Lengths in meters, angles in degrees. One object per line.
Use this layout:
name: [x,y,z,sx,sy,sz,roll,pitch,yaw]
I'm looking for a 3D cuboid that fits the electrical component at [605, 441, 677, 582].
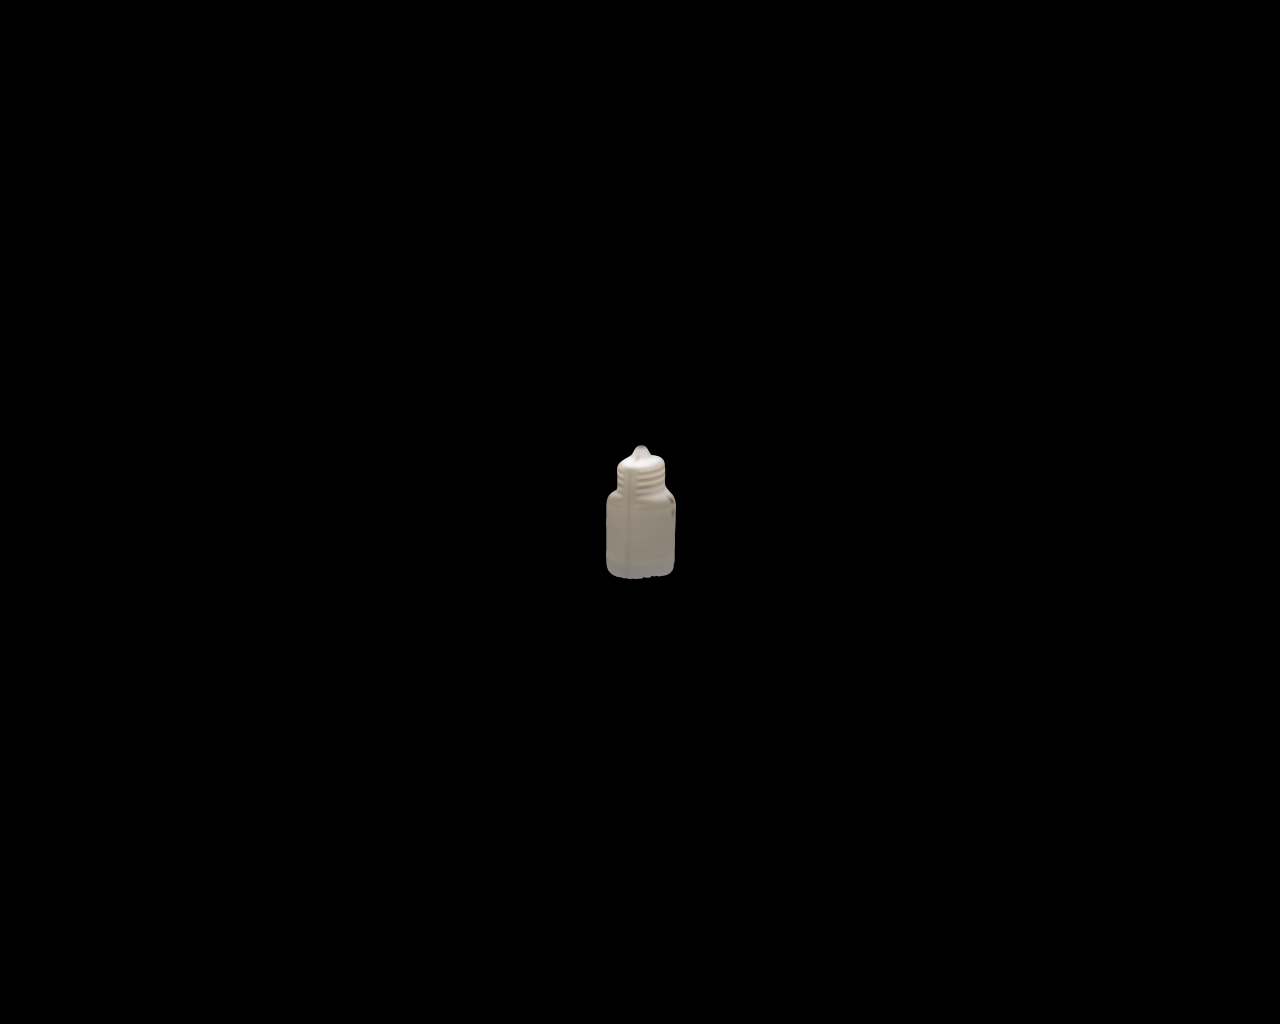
electrical component: [0.001,-0.003,0.650,0.043,0.080,0.043,0,15,0]
